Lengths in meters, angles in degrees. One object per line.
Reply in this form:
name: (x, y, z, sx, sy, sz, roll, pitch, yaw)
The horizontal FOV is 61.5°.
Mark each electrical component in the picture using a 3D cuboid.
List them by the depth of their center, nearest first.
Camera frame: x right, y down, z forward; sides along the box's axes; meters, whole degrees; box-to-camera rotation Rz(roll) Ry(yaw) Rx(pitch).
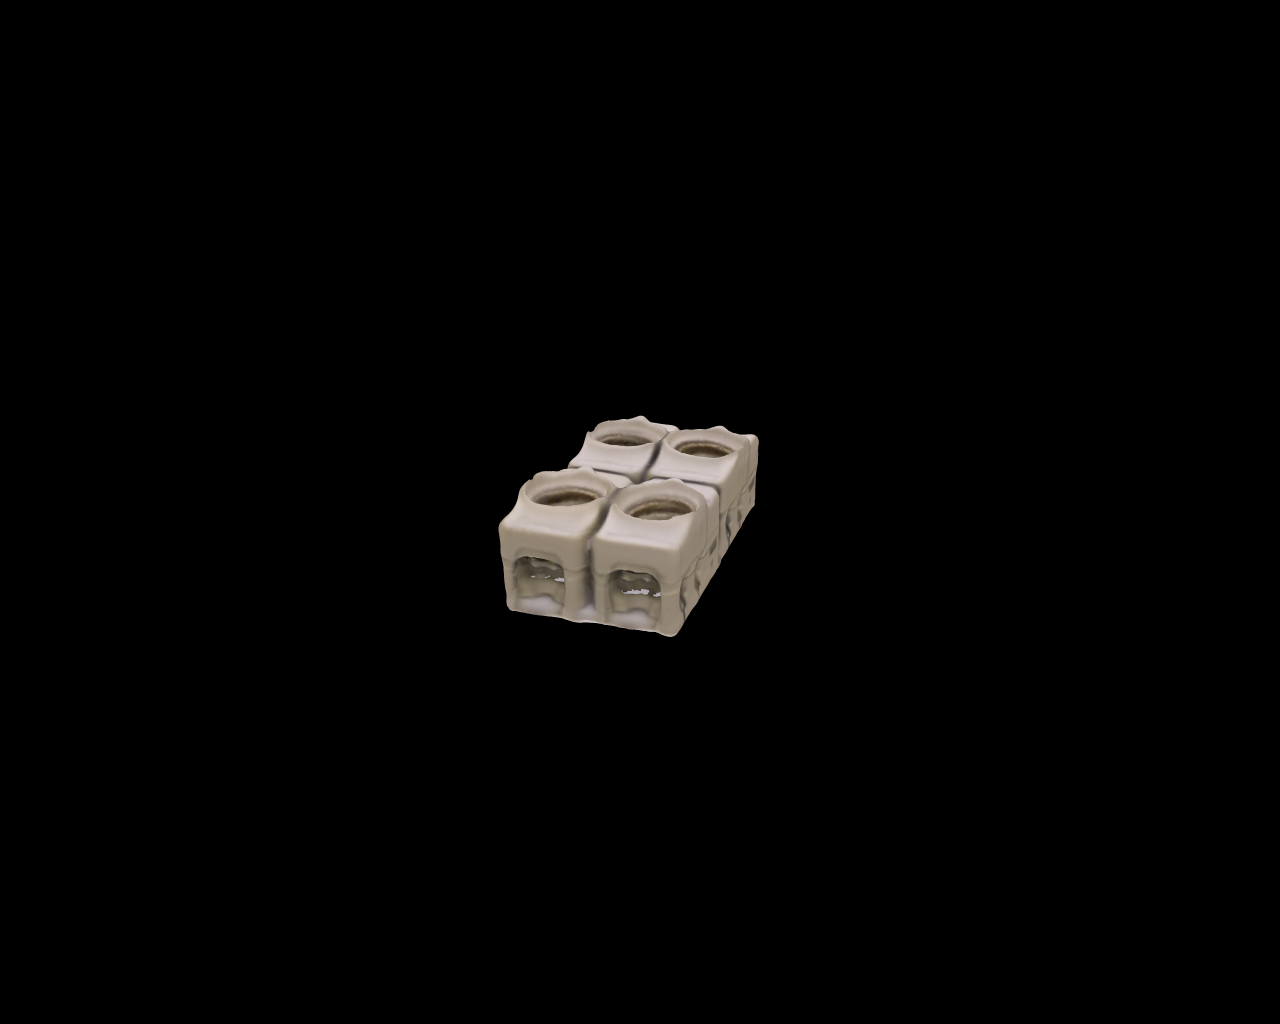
electrical component: (0.001, -0.003, 0.650, 0.105, 0.060, 0.186, 8, 26, 18)
